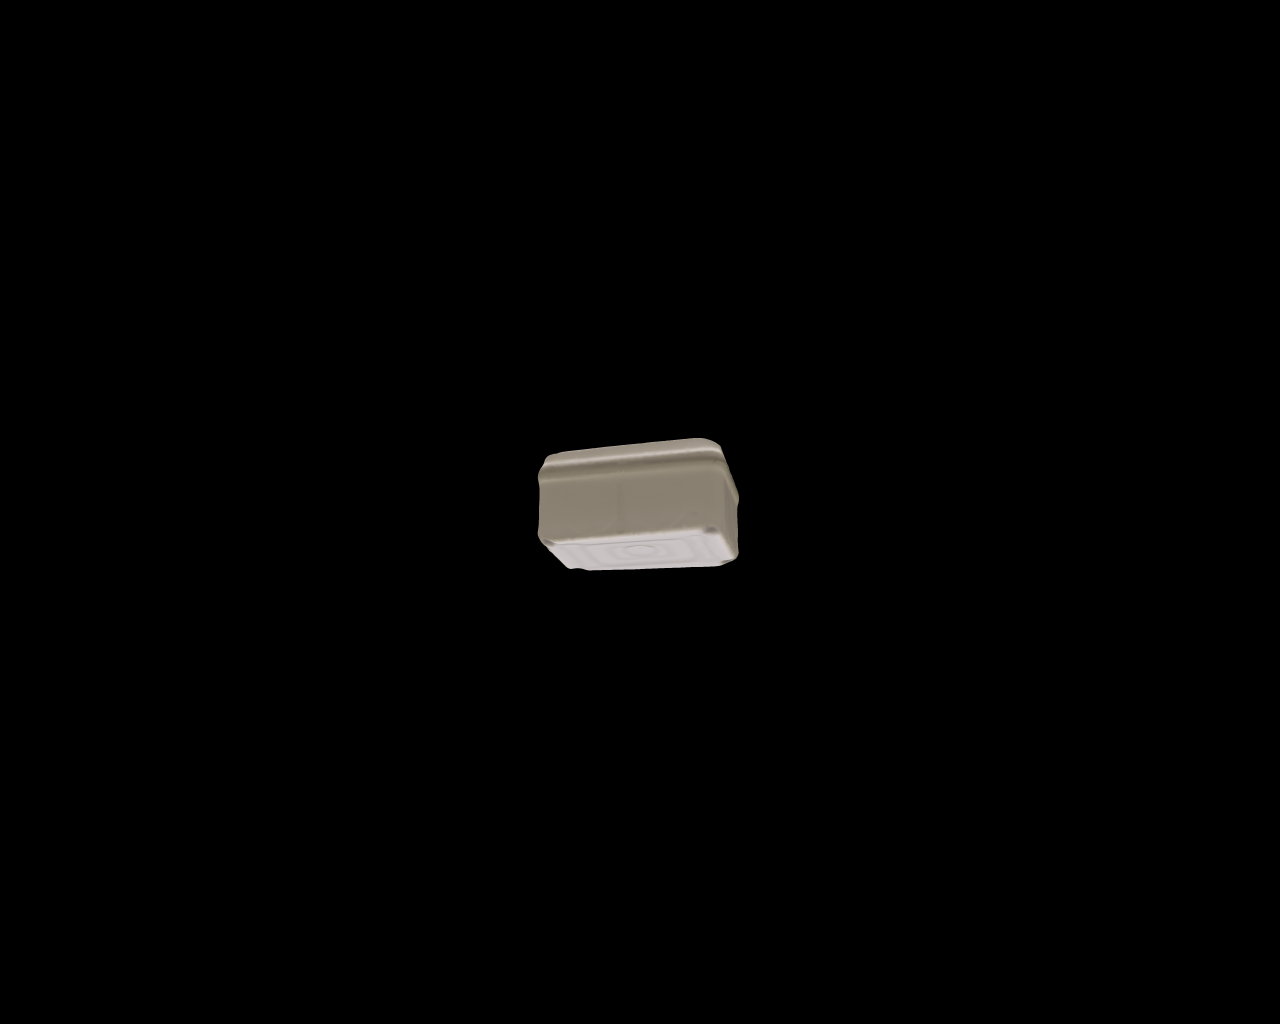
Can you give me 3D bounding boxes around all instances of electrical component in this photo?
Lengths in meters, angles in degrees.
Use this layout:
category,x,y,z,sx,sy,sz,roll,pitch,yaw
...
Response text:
category,x,y,z,sx,sy,sz,roll,pitch,yaw
electrical component,0.001,-0.003,0.650,0.113,0.057,0.078,-4,-19,12
